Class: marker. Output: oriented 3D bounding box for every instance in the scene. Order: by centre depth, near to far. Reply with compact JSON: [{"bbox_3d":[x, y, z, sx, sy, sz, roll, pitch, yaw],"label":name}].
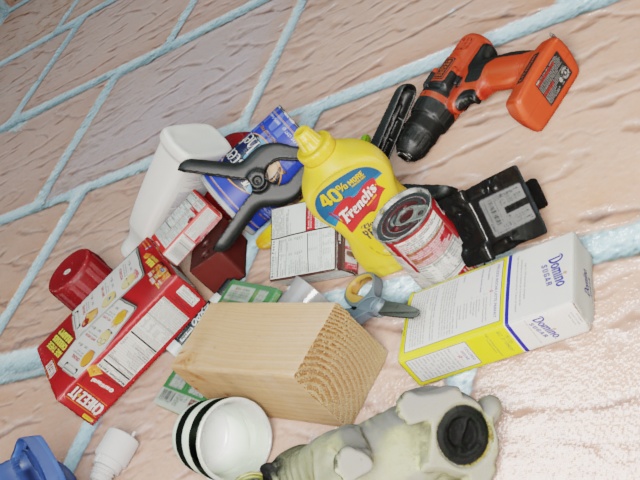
[{"bbox_3d":[-0.143,0.094,1.317,0.121,0.020,0.020,-50,30,-9],"label":"marker"}]

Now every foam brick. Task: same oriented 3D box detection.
[{"bbox_3d":[-0.129,0.020,1.361,0.053,0.051,0.078,-32,32,20],"label":"foam brick"}]

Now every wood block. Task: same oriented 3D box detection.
[{"bbox_3d":[-0.045,0.124,1.090,0.207,0.090,0.090,-4,48,49],"label":"wood block"}]

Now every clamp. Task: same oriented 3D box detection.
[{"bbox_3d":[0.062,-0.056,1.212,0.210,0.036,0.165,-45,47,25],"label":"clamp"},{"bbox_3d":[-0.078,-0.059,1.305,0.171,0.120,0.039,-15,5,1],"label":"clamp"}]

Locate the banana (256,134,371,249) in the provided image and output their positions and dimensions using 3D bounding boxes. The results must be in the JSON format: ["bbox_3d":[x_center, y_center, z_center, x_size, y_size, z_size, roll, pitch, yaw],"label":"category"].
[{"bbox_3d":[0.002,-0.051,1.312,0.198,0.037,0.070,-43,12,-1],"label":"banana"}]

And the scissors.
[{"bbox_3d":[0.046,0.081,1.062,0.096,0.016,0.202,-52,14,4],"label":"scissors"}]

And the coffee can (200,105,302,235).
[{"bbox_3d":[-0.069,-0.090,1.375,0.140,0.102,0.103,-42,30,3],"label":"coffee can"}]

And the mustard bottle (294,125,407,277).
[{"bbox_3d":[0.038,-0.049,1.103,0.096,0.191,0.058,-33,31,19],"label":"mustard bottle"}]

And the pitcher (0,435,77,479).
[{"bbox_3d":[-0.270,0.317,1.074,0.145,0.149,0.243,-46,33,-11],"label":"pitcher"}]

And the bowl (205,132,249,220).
[{"bbox_3d":[-0.125,-0.101,1.506,0.162,0.055,0.162,-31,32,22],"label":"bowl"}]

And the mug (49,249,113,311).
[{"bbox_3d":[-0.329,0.059,1.525,0.093,0.081,0.117,-30,32,23],"label":"mug"}]

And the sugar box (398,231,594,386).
[{"bbox_3d":[0.159,0.064,0.963,0.176,0.048,0.093,-21,34,30],"label":"sugar box"}]

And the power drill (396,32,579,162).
[{"bbox_3d":[0.184,-0.162,1.204,0.188,0.057,0.184,10,62,54],"label":"power drill"}]

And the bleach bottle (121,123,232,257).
[{"bbox_3d":[-0.215,-0.044,1.455,0.068,0.102,0.251,48,125,21],"label":"bleach bottle"}]

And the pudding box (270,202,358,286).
[{"bbox_3d":[-0.008,0.001,1.216,0.114,0.039,0.090,-12,73,45],"label":"pudding box"}]

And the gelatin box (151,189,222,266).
[{"bbox_3d":[-0.172,-0.016,1.376,0.089,0.030,0.073,-48,27,-1],"label":"gelatin box"}]

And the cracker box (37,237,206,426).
[{"bbox_3d":[-0.257,0.114,1.380,0.213,0.072,0.164,-47,29,-3],"label":"cracker box"}]

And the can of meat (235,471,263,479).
[{"bbox_3d":[-0.073,0.276,0.967,0.102,0.057,0.084,-40,33,8],"label":"can of meat"}]

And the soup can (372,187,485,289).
[{"bbox_3d":[0.107,0.007,1.039,0.069,0.102,0.068,-31,32,22],"label":"soup can"}]
